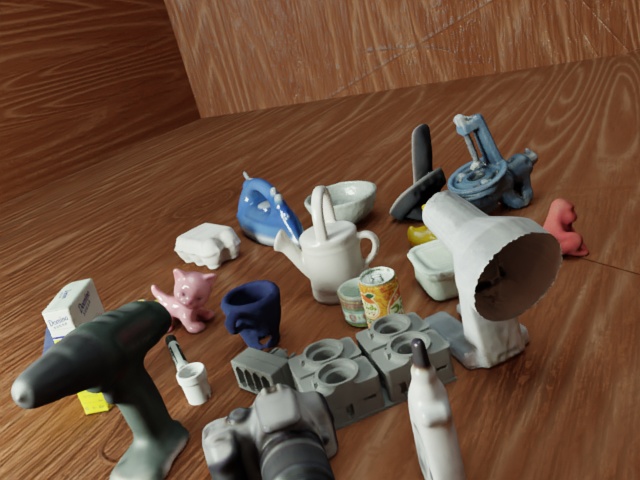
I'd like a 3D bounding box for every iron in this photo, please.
[{"bbox_3d":[-0.114,-0.077,1.318,0.119,0.142,0.257,-24,24,-23],"label":"iron"}]

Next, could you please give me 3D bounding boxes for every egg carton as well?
[{"bbox_3d":[-0.250,0.012,1.282,0.149,0.069,0.107,8,31,44],"label":"egg carton"}]

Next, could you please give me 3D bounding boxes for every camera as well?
[{"bbox_3d":[-0.047,0.225,0.593,0.143,0.101,0.136,-18,22,-8],"label":"camera"}]

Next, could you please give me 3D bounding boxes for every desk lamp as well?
[{"bbox_3d":[0.197,0.051,0.714,0.118,0.214,0.202,-20,22,-14],"label":"desk lamp"}]

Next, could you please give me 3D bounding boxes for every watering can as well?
[{"bbox_3d":[0.009,0.004,0.971,0.173,0.194,0.100,-16,22,-3],"label":"watering can"}]

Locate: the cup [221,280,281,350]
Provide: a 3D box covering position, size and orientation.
[{"bbox_3d":[-0.101,0.128,0.872,0.091,0.095,0.118,-4,24,23],"label":"cup"}]

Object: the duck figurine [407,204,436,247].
[{"bbox_3d":[0.214,-0.032,1.080,0.104,0.086,0.077,-9,22,12],"label":"duck figurine"}]

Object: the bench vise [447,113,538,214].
[{"bbox_3d":[0.329,-0.157,1.134,0.208,0.220,0.121,-30,26,-34],"label":"bench vise"}]

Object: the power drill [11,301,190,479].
[{"bbox_3d":[-0.233,0.182,0.668,0.075,0.209,0.230,-7,23,17],"label":"power drill"}]

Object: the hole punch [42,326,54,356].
[{"bbox_3d":[-0.394,0.176,0.940,0.108,0.091,0.101,-15,22,-3],"label":"hole punch"}]

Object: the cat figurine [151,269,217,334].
[{"bbox_3d":[-0.237,0.098,0.999,0.127,0.118,0.067,-5,24,22],"label":"cat figurine"}]

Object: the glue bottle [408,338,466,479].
[{"bbox_3d":[0.106,0.167,0.541,0.037,0.173,0.078,-15,22,-2],"label":"glue bottle"}]

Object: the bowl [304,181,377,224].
[{"bbox_3d":[0.053,-0.073,1.295,0.167,0.075,0.167,-12,22,5],"label":"bowl"}]

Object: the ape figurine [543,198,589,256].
[{"bbox_3d":[0.398,-0.023,0.937,0.076,0.092,0.078,0,26,31],"label":"ape figurine"}]

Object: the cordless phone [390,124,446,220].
[{"bbox_3d":[0.203,-0.145,1.230,0.093,0.185,0.148,4,28,38],"label":"cordless phone"}]
